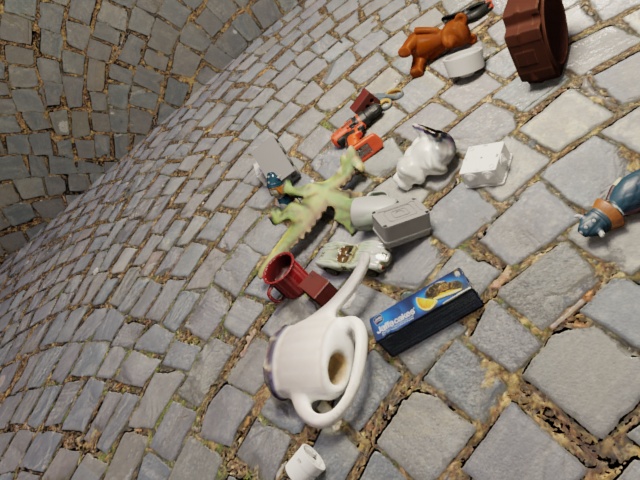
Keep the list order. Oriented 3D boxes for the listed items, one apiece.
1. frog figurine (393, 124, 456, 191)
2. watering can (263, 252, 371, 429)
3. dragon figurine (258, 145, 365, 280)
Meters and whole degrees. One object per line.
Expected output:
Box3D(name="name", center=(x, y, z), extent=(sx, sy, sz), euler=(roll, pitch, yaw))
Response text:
Box3D(name="frog figurine", center=(0.250, -0.188, 1.234), extent=(0.139, 0.123, 0.157), euler=(38, 118, 48))
Box3D(name="watering can", center=(0.004, 0.193, 1.024), extent=(0.223, 0.102, 0.356), euler=(-15, 49, 35))
Box3D(name="dragon figurine", center=(0.004, -0.067, 1.333), extent=(0.243, 0.120, 0.417), euler=(4, 63, 37))
